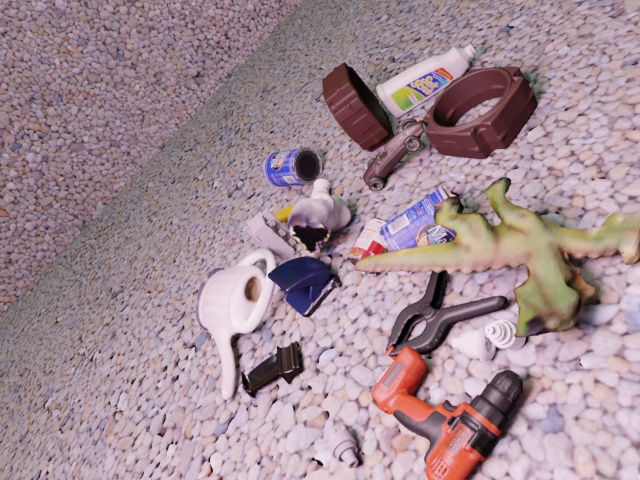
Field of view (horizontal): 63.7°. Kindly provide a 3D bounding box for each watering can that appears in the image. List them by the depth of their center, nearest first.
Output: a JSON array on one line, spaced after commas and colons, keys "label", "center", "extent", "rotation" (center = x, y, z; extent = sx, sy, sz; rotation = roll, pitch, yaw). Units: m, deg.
[{"label": "watering can", "center": [-0.206, 0.175, 1.173], "extent": [0.223, 0.354, 0.102], "rotation": [-8, -35, 44]}]

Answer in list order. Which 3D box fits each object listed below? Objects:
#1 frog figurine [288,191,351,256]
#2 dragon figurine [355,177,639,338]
[{"label": "frog figurine", "center": [0.004, -0.059, 1.164], "extent": [0.123, 0.134, 0.163], "rotation": [20, 48, 14]}, {"label": "dragon figurine", "center": [0.272, 0.037, 0.755], "extent": [0.410, 0.119, 0.248], "rotation": [-24, 39, 1]}]
